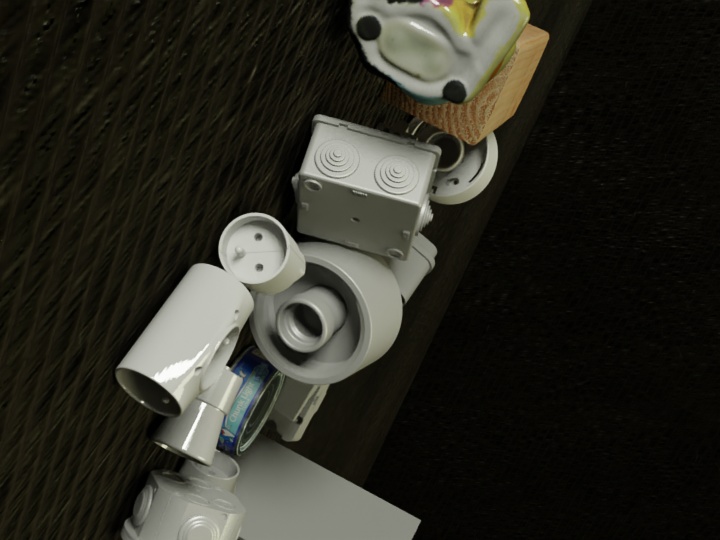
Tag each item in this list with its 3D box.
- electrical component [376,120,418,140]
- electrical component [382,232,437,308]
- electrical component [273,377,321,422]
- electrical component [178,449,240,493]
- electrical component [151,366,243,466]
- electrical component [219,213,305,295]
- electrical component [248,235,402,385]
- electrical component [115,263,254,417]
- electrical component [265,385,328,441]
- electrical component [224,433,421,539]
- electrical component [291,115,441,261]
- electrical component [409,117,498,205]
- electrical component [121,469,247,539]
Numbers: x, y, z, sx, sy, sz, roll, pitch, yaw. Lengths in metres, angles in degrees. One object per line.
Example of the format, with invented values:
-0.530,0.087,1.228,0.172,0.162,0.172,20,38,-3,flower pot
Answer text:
0.023,-0.089,0.933,0.066,0.048,0.055,-58,163,-30,electrical component
0.000,0.000,0.859,0.057,0.078,0.113,-54,-172,-33,electrical component
-0.057,0.079,0.930,0.061,0.061,0.096,-53,175,-49,electrical component
-0.125,0.180,0.868,0.077,0.043,0.079,-66,171,16,electrical component
-0.107,0.093,0.723,0.044,0.044,0.065,90,23,-72,electrical component
-0.060,-0.007,0.683,0.043,0.043,0.081,-62,172,-6,electrical component
-0.030,0.031,0.782,0.060,0.108,0.108,-34,151,-61,electrical component
-0.099,0.048,0.613,0.077,0.044,0.079,-58,171,-31,electrical component
-0.062,0.112,1.018,0.089,0.050,0.055,-62,172,-6,electrical component
-0.055,0.234,0.964,0.105,0.186,0.060,-54,168,-47,electrical component
0.003,-0.053,0.739,0.099,0.100,0.048,100,6,-64,electrical component
0.087,-0.116,1.070,0.099,0.099,0.064,-64,166,7,electrical component
-0.123,0.178,0.756,0.080,0.080,0.051,17,94,-82,electrical component
